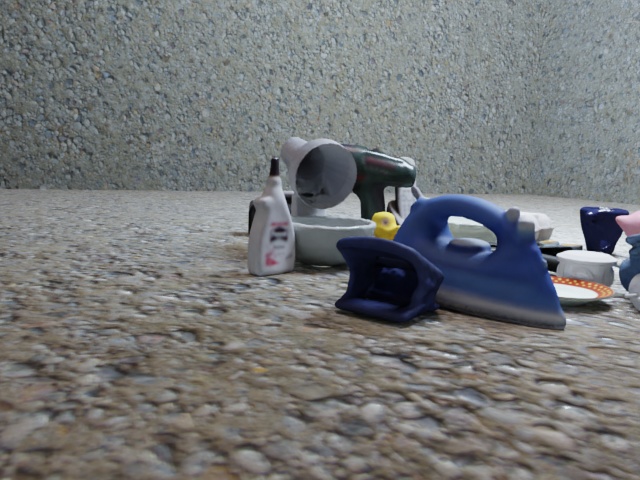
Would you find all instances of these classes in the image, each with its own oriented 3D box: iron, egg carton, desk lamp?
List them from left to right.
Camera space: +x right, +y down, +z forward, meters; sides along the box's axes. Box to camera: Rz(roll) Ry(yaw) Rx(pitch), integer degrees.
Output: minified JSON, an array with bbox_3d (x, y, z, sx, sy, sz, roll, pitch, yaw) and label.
[{"bbox_3d":[-0.026,-0.084,1.064,0.118,0.213,0.202,-2,9,-26],"label":"desk lamp"},{"bbox_3d":[0.190,0.010,0.706,0.119,0.141,0.257,-4,10,-36],"label":"iron"},{"bbox_3d":[0.446,-0.029,1.305,0.107,0.069,0.149,-4,10,-36],"label":"egg carton"}]

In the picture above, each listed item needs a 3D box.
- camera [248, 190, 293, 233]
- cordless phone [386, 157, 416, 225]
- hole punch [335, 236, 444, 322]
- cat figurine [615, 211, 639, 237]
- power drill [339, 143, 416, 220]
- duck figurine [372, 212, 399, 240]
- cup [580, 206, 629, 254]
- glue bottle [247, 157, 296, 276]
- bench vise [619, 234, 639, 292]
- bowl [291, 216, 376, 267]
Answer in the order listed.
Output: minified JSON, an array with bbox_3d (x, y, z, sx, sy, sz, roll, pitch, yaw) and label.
[{"bbox_3d":[-0.087,-0.056,1.251,0.143,0.101,0.137,1,8,-4],"label":"camera"},{"bbox_3d":[0.228,-0.099,1.336,0.148,0.185,0.093,-3,9,-31],"label":"cordless phone"},{"bbox_3d":[0.078,0.038,0.657,0.108,0.091,0.101,8,10,36],"label":"hole punch"},{"bbox_3d":[0.597,-0.008,1.017,0.067,0.118,0.127,-6,11,-45],"label":"cat figurine"},{"bbox_3d":[0.087,-0.100,1.221,0.229,0.208,0.075,2,8,-3],"label":"power drill"},{"bbox_3d":[0.106,-0.007,1.006,0.078,0.086,0.104,-5,11,-41],"label":"duck figurine"},{"bbox_3d":[0.568,-0.018,1.165,0.118,0.095,0.091,-5,11,-42],"label":"cup"},{"bbox_3d":[-0.070,-0.036,0.852,0.037,0.173,0.078,9,11,41],"label":"glue bottle"},{"bbox_3d":[0.486,-0.020,0.707,0.122,0.220,0.206,-6,11,-42],"label":"bench vise"},{"bbox_3d":[0.009,0.003,0.948,0.167,0.075,0.167,2,8,0],"label":"bowl"}]
